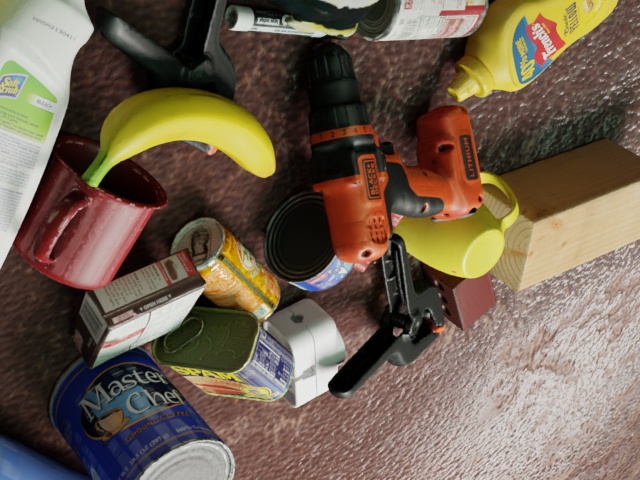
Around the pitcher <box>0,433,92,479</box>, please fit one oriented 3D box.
[{"bbox_3d":[-0.246,0.253,0.900,0.149,0.145,0.242,-55,137,-13],"label":"pitcher"}]

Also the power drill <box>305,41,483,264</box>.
[{"bbox_3d":[0.063,-0.079,0.930,0.187,0.057,0.184,-9,91,-47],"label":"power drill"}]

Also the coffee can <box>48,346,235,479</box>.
[{"bbox_3d":[-0.151,0.166,0.895,0.102,0.140,0.103,-23,133,-28],"label":"coffee can"}]

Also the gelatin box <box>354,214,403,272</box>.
[{"bbox_3d":[0.031,-0.017,1.004,0.073,0.030,0.089,-55,140,6],"label":"gelatin box"}]

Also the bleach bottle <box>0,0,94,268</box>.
[{"bbox_3d":[-0.216,-0.075,0.715,0.102,0.068,0.251,20,102,-56],"label":"bleach bottle"}]

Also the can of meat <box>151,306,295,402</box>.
[{"bbox_3d":[-0.083,0.102,0.940,0.083,0.102,0.057,49,51,-53],"label":"can of meat"}]

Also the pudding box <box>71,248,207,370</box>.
[{"bbox_3d":[-0.147,0.057,0.857,0.089,0.039,0.114,-26,170,-27],"label":"pudding box"}]

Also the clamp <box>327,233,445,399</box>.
[{"bbox_3d":[0.083,0.073,1.083,0.209,0.036,0.164,1,108,-62],"label":"clamp"}]

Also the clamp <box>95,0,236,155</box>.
[{"bbox_3d":[-0.093,-0.139,0.790,0.120,0.039,0.171,-40,149,-15],"label":"clamp"}]

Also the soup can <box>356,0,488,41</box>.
[{"bbox_3d":[0.080,-0.199,0.879,0.102,0.069,0.068,-11,126,-36],"label":"soup can"}]

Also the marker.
[{"bbox_3d":[-0.022,-0.172,0.847,0.120,0.020,0.020,-4,122,-40],"label":"marker"}]

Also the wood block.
[{"bbox_3d":[0.265,-0.031,1.158,0.205,0.091,0.090,-20,131,-31],"label":"wood block"}]

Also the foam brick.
[{"bbox_3d":[0.149,0.047,1.142,0.051,0.053,0.078,-37,138,-14],"label":"foam brick"}]

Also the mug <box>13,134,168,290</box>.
[{"bbox_3d":[-0.173,-0.015,0.766,0.081,0.093,0.117,-57,-178,16],"label":"mug"}]

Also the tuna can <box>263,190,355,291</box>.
[{"bbox_3d":[-0.006,0.001,0.942,0.086,0.086,0.033,-54,141,5],"label":"tuna can"}]

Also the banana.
[{"bbox_3d":[-0.093,-0.078,0.780,0.197,0.037,0.070,-6,128,-52],"label":"banana"}]

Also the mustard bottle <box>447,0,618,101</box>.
[{"bbox_3d":[0.193,-0.195,0.992,0.191,0.058,0.096,-41,143,-10],"label":"mustard bottle"}]
